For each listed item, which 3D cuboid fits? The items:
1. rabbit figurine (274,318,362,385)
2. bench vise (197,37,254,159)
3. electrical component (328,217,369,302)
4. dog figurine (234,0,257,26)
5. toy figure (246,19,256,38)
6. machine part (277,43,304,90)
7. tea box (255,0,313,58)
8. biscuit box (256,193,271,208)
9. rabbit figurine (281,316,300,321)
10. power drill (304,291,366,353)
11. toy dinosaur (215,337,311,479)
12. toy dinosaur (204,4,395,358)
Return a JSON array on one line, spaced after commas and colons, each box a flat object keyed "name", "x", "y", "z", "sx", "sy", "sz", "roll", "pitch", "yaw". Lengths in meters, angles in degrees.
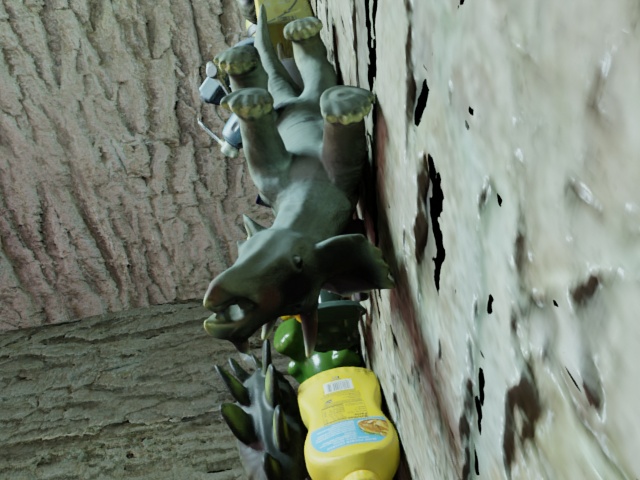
[{"name": "rabbit figurine", "x": 0.007, "y": 0.205, "z": 0.774, "sx": 0.170, "sy": 0.121, "sz": 0.158, "roll": -100, "pitch": -5, "yaw": -58}, {"name": "bench vise", "x": -0.123, "y": -0.227, "z": 0.841, "sx": 0.129, "sy": 0.223, "sz": 0.240, "roll": 49, "pitch": -161, "yaw": 6}, {"name": "electrical component", "x": 0.023, "y": 0.011, "z": 0.564, "sx": 0.078, "sy": 0.045, "sz": 0.102, "roll": -115, "pitch": 15, "yaw": -84}, {"name": "dog figurine", "x": -0.111, "y": -0.401, "z": 0.876, "sx": 0.172, "sy": 0.121, "sz": 0.190, "roll": 89, "pitch": 175, "yaw": -72}, {"name": "toy figure", "x": -0.081, "y": -0.334, "z": 0.966, "sx": 0.082, "sy": 0.089, "sz": 0.180, "roll": -160, "pitch": 62, "yaw": -81}, {"name": "machine part", "x": -0.020, "y": -0.118, "z": 0.628, "sx": 0.079, "sy": 0.079, "sz": 0.243, "roll": 103, "pitch": 158, "yaw": -82}, {"name": "tea box", "x": -0.048, "y": -0.285, "z": 0.722, "sx": 0.098, "sy": 0.068, "sz": 0.170, "roll": 85, "pitch": 174, "yaw": -45}, {"name": "biscuit box", "x": -0.049, "y": -0.108, "z": 0.814, "sx": 0.202, "sy": 0.063, "sz": 0.059, "roll": 128, "pitch": 157, "yaw": -67}, {"name": "rabbit figurine", "x": -0.017, "y": 0.164, "z": 1.087, "sx": 0.162, "sy": 0.122, "sz": 0.173, "roll": -88, "pitch": -11, "yaw": -80}, {"name": "power drill", "x": 0.001, "y": 0.027, "z": 0.710, "sx": 0.231, "sy": 0.086, "sz": 0.207, "roll": 93, "pitch": 164, "yaw": -47}, {"name": "toy dinosaur", "x": -0.056, "y": 0.246, "z": 0.656, "sx": 0.198, "sy": 0.105, "sz": 0.472, "roll": 67, "pitch": 170, "yaw": -25}, {"name": "toy dinosaur", "x": -0.018, "y": -0.078, "z": 0.496, "sx": 0.405, "sy": 0.131, "sz": 0.191, "roll": -94, "pitch": -2, "yaw": -52}]
